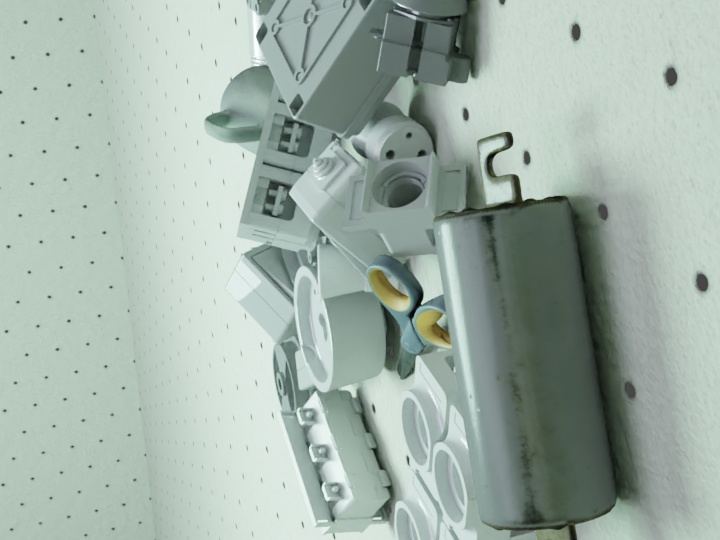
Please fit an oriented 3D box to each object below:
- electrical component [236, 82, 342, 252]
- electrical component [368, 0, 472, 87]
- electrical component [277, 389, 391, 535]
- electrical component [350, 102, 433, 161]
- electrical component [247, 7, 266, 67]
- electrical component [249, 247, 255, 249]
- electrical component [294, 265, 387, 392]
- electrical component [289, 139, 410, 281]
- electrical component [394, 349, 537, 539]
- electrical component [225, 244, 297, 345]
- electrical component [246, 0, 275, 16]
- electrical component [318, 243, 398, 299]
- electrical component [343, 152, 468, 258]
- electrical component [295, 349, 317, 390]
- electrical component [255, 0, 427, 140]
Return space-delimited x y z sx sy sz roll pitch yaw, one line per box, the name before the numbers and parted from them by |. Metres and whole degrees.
electrical component | -0.050 -0.096 0.863 0.089 0.062 0.150 146 137 -80
electrical component | 0.040 -0.150 0.665 0.048 0.066 0.055 -60 -17 -59
electrical component | -0.020 0.175 1.000 0.063 0.079 0.121 -54 44 36
electrical component | 0.022 -0.091 0.763 0.055 0.045 0.045 -130 34 -57
electrical component | -0.085 -0.219 1.030 0.043 0.043 0.081 -132 37 -60
electrical component | -0.083 0.003 1.121 0.078 0.058 0.057 -170 74 -71
electrical component | -0.012 0.045 0.914 0.108 0.060 0.108 171 90 -72
electrical component | -0.006 -0.044 0.773 0.096 0.061 0.061 39 -174 -31
electrical component | 0.072 0.155 0.711 0.105 0.060 0.186 -125 31 -53
electrical component | -0.080 0.011 1.038 0.096 0.062 0.061 45 131 15
electrical component | -0.066 -0.244 0.925 0.081 0.064 0.042 -128 34 -57
electrical component | 0.000 0.000 0.845 0.044 0.065 0.044 178 90 -89
electrical component | 0.033 -0.040 0.710 0.063 0.081 0.042 60 -148 -52
electrical component | -0.030 0.069 1.005 0.083 0.047 0.075 144 120 -70
electrical component | -0.013 -0.167 0.748 0.108 0.056 0.108 -52 43 28
